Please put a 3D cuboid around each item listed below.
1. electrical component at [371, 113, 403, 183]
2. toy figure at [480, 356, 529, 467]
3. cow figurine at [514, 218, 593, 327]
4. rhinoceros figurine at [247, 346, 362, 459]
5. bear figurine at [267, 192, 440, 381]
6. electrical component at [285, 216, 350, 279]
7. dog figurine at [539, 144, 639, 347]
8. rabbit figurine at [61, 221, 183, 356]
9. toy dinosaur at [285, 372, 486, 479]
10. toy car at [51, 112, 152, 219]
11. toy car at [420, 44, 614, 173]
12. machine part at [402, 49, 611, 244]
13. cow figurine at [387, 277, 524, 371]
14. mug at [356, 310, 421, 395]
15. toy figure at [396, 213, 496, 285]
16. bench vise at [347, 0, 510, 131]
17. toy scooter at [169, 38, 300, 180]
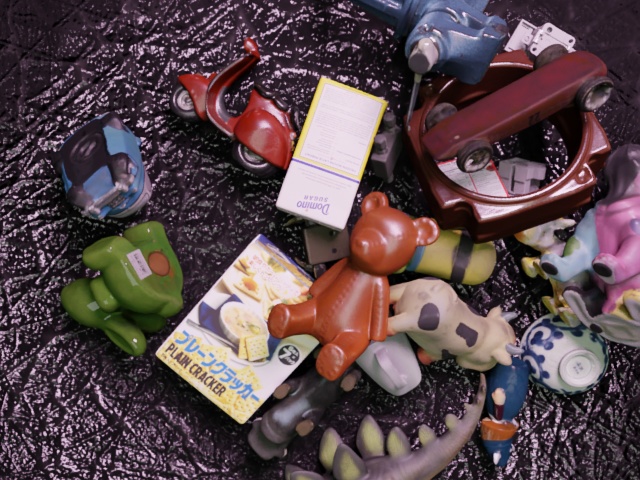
[{"bbox_3d":[0.089,-0.116,0.698,0.021,0.094,0.063,15,66,23],"label":"electrical component"},{"bbox_3d":[0.259,0.242,0.760,0.064,0.058,0.154,6,98,-21],"label":"toy figure"},{"bbox_3d":[0.323,0.022,0.712,0.098,0.068,0.167,-31,101,1],"label":"cow figurine"},{"bbox_3d":[-0.025,0.224,0.749,0.190,0.112,0.073,-45,79,-3],"label":"rhinoceros figurine"},{"bbox_3d":[0.044,0.046,0.629,0.120,0.132,0.195,36,112,26],"label":"bear figurine"},{"bbox_3d":[0.000,-0.001,0.735,0.078,0.045,0.102,-18,101,-11],"label":"electrical component"},{"bbox_3d":[0.387,-0.005,0.647,0.219,0.108,0.191,-44,102,-18],"label":"dog figurine"},{"bbox_3d":[-0.272,0.072,0.740,0.170,0.121,0.159,-25,107,25],"label":"rabbit figurine"},{"bbox_3d":[0.067,0.367,0.772,0.471,0.105,0.198,-34,94,3],"label":"toy dinosaur"},{"bbox_3d":[-0.266,-0.084,0.694,0.109,0.162,0.102,-39,141,2],"label":"toy car"},{"bbox_3d":[0.206,-0.137,0.573,0.202,0.089,0.053,-29,141,2],"label":"toy car"},{"bbox_3d":[0.213,-0.112,0.638,0.201,0.087,0.201,-20,68,7],"label":"machine part"},{"bbox_3d":[0.180,0.114,0.707,0.127,0.085,0.194,-24,132,32],"label":"cow figurine"},{"bbox_3d":[0.097,0.163,0.733,0.081,0.110,0.107,-37,110,-1],"label":"mug"},{"bbox_3d":[0.139,0.012,0.707,0.180,0.089,0.082,17,109,-3],"label":"toy figure"},{"bbox_3d":[0.094,-0.271,0.615,0.241,0.128,0.223,27,63,5],"label":"bench vise"},{"bbox_3d":[-0.093,-0.175,0.690,0.184,0.075,0.135,38,99,0],"label":"toy scooter"}]
